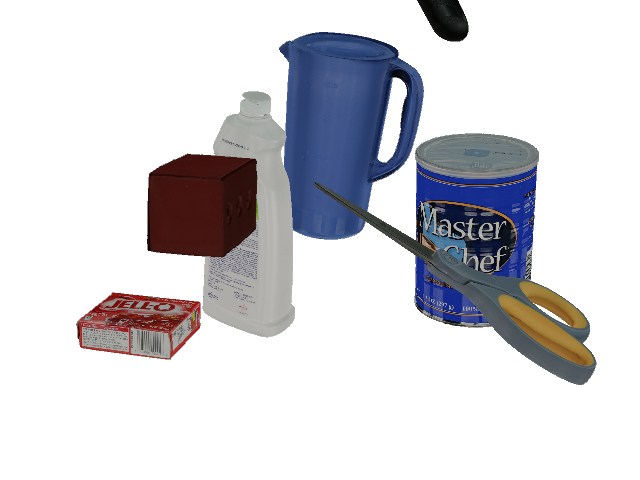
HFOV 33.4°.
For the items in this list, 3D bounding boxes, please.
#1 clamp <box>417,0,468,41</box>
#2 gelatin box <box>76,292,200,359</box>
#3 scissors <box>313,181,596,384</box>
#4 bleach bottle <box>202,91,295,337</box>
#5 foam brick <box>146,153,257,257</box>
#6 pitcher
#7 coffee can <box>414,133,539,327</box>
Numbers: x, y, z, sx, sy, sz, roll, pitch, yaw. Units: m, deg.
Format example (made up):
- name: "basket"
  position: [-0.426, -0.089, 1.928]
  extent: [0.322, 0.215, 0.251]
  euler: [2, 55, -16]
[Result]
- name: "clamp"
  position: [0.045, -0.240, 0.729]
  extent: [0.209, 0.164, 0.036]
  euler: [25, -23, -14]
- name: "gelatin box"
  position: [-0.161, 0.074, 0.951]
  extent: [0.089, 0.030, 0.073]
  euler: [6, 19, 14]
- name: "scissors"
  position: [0.092, 0.017, 0.671]
  extent: [0.202, 0.016, 0.096]
  euler: [40, 26, 20]
- name: "bleach bottle"
  position: [-0.068, -0.029, 1.113]
  extent: [0.103, 0.251, 0.068]
  euler: [18, 28, 23]
- name: "foam brick"
  position: [-0.077, -0.025, 0.707]
  extent: [0.051, 0.053, 0.078]
  euler: [6, 16, 12]
- name: "pitcher"
  position: [0.026, -0.126, 1.316]
  extent: [0.144, 0.243, 0.149]
  euler: [-4, 25, -22]
- name: "coffee can"
  position: [0.132, -0.011, 0.917]
  extent: [0.103, 0.140, 0.103]
  euler: [-1, 23, 0]
